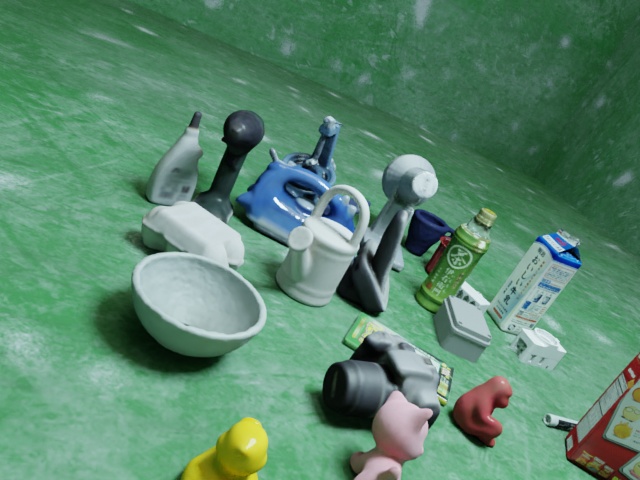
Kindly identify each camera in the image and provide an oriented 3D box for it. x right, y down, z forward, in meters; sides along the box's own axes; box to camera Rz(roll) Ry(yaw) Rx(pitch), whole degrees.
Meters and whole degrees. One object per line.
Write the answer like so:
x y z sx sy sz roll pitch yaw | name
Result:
0.074 0.176 0.739 0.137 0.101 0.143 15 26 -29 | camera

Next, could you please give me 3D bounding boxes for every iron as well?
-0.019 -0.062 1.091 0.258 0.141 0.118 27 22 -3 | iron

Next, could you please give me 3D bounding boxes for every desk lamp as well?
0.181 -0.073 1.250 0.118 0.213 0.203 24 23 -9 | desk lamp

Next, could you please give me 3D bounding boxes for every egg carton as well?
-0.188 0.002 0.856 0.150 0.069 0.107 34 23 13 | egg carton

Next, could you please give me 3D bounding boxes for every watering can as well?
0.010 0.005 0.913 0.101 0.194 0.173 29 22 4 | watering can

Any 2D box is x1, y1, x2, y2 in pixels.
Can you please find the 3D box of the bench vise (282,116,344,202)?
-0.013 -0.175 1.238 0.121 0.219 0.207 26 22 -5 | bench vise

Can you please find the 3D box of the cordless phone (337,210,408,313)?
0.115 0.022 1.007 0.094 0.185 0.147 27 22 -3 | cordless phone

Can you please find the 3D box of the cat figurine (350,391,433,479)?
0.078 0.226 0.614 0.067 0.117 0.128 30 22 6 | cat figurine

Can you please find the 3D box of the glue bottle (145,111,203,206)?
-0.233 -0.138 0.968 0.078 0.173 0.037 7 30 -41 | glue bottle

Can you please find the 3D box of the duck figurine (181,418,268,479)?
-0.079 0.207 0.518 0.077 0.086 0.104 27 22 -2 | duck figurine

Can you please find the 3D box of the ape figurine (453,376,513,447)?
0.239 0.234 0.815 0.076 0.092 0.078 32 23 11 | ape figurine

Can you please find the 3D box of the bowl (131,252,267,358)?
-0.154 0.090 0.698 0.168 0.074 0.167 24 23 -10 | bowl

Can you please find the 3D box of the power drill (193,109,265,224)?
-0.156 -0.135 1.003 0.076 0.208 0.229 25 22 -8 | power drill

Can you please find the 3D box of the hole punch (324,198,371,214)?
0.044 -0.062 1.231 0.101 0.091 0.109 32 23 11 | hole punch

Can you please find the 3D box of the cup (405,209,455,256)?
0.253 -0.008 1.348 0.118 0.095 0.091 23 23 -13 | cup
